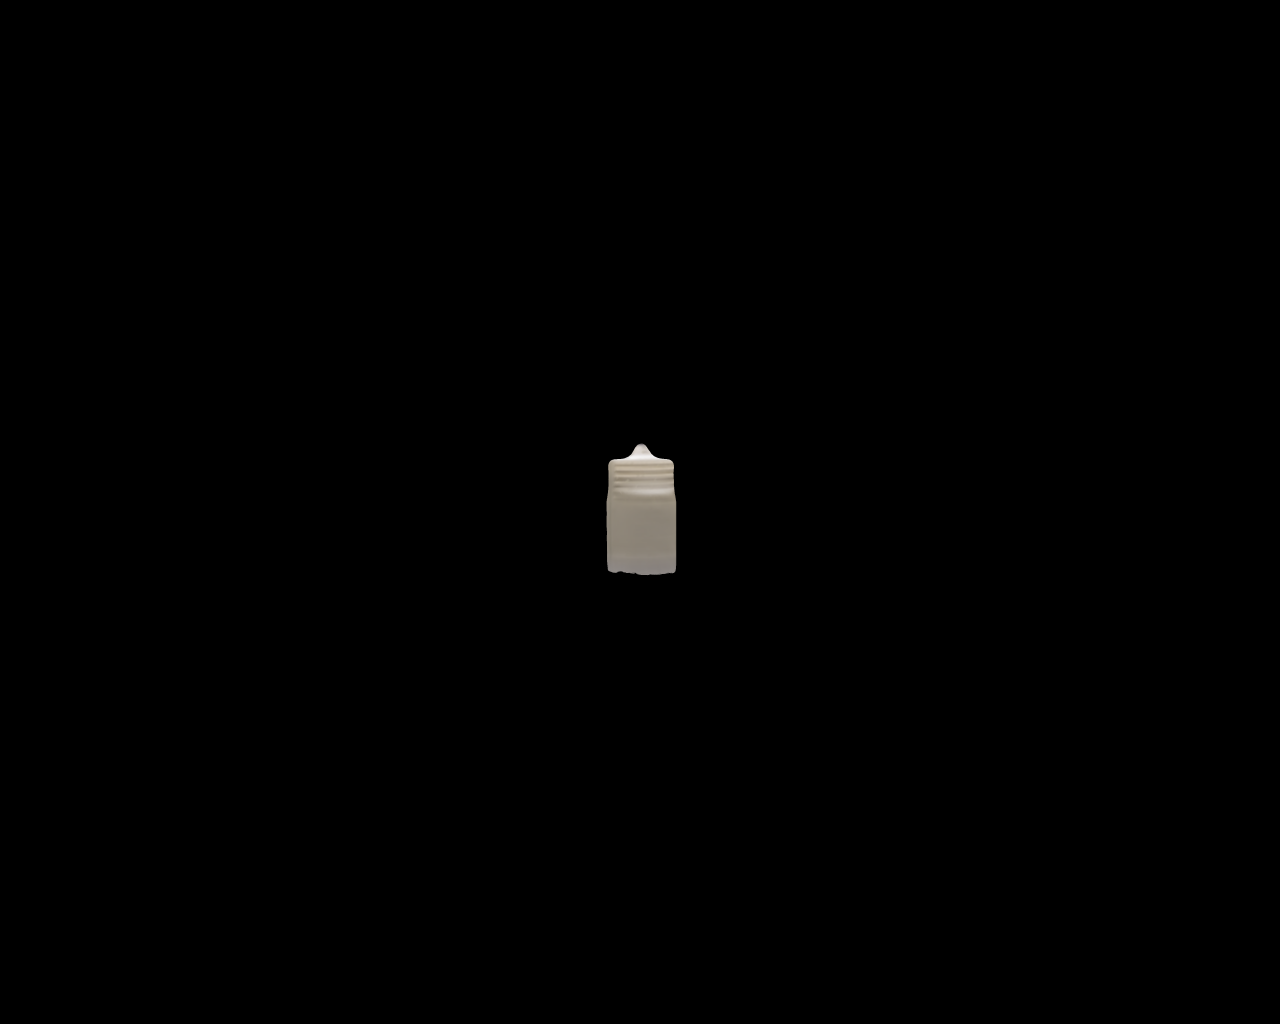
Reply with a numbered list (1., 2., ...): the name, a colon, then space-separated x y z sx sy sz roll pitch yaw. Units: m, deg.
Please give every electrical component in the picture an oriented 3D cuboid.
1. electrical component: 0.001 -0.003 0.650 0.043 0.081 0.043 0 2 0
